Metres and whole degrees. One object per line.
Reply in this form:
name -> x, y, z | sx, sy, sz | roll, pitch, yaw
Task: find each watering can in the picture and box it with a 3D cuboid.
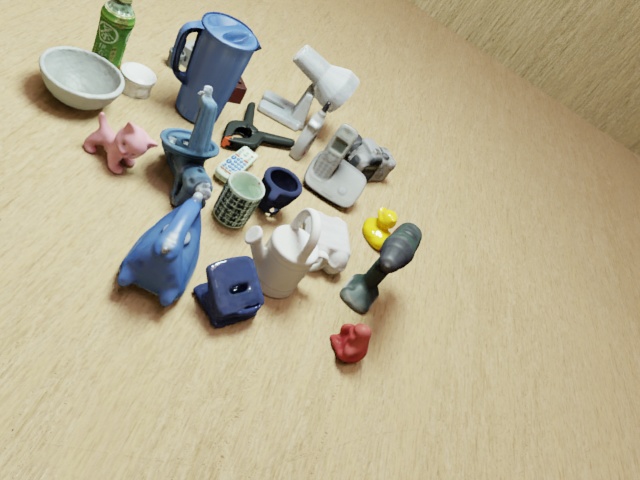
watering can -> -0.059, 0.019, 1.096 | 0.173, 0.194, 0.100 | -7, 55, -41

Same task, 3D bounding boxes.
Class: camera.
camera -> 0.123, -0.240, 1.574 | 0.144, 0.100, 0.136 | -5, 54, -40

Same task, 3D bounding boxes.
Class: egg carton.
egg carton -> 0.012, 0.005, 1.265 | 0.107, 0.069, 0.150 | 17, 42, -23

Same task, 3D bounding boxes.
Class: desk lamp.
desk lamp -> -0.028, -0.398, 1.527 | 0.203, 0.213, 0.118 | 26, 39, -14

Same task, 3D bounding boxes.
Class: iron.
iron -> -0.254, -0.013, 1.021 | 0.119, 0.141, 0.258 | 28, 39, -11

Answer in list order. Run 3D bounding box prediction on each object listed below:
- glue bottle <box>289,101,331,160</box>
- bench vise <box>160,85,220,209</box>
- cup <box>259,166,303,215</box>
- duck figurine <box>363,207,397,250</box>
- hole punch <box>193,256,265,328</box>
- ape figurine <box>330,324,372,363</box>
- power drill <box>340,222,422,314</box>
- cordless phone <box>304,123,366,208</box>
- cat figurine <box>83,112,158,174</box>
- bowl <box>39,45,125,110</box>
glue bottle -> -0.018, -0.282, 1.450 | 0.037, 0.173, 0.078 | 35, 38, -2
bench vise -> -0.235, -0.181, 1.143 | 0.122, 0.219, 0.207 | -17, 62, -46
cup -> -0.101, -0.094, 1.258 | 0.092, 0.095, 0.118 | 33, 38, -5
duck figurine -> 0.157, -0.032, 1.401 | 0.078, 0.086, 0.104 | 10, 45, -30
hole punch -> -0.155, 0.092, 1.032 | 0.109, 0.091, 0.101 | -14, 60, -44
ape figurine -> 0.066, 0.192, 1.099 | 0.076, 0.092, 0.078 | 36, 38, -1
power drill -> 0.131, 0.058, 1.191 | 0.075, 0.208, 0.230 | 39, 38, 4
cordless phone -> 0.060, -0.182, 1.398 | 0.148, 0.185, 0.094 | 31, 38, -7
cat figurine -> -0.389, -0.199, 1.126 | 0.128, 0.117, 0.067 | 38, 38, 1
bowl -> -0.503, -0.326, 1.202 | 0.168, 0.074, 0.167 | 21, 41, -19
